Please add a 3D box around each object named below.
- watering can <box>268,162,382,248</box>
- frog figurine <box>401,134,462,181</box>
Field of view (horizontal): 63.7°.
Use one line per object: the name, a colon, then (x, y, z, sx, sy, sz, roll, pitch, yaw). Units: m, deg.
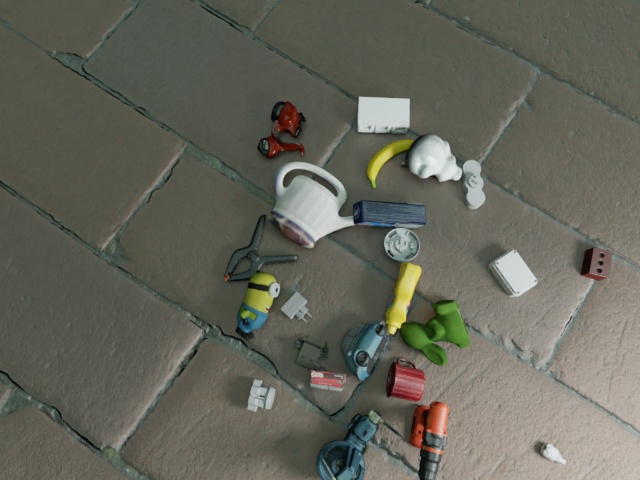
watering can: (0.004, -0.073, 1.453, 0.348, 0.103, 0.226, 35, 77, 0)
frog figurine: (0.331, -0.225, 1.477, 0.161, 0.120, 0.139, 37, 61, 20)
